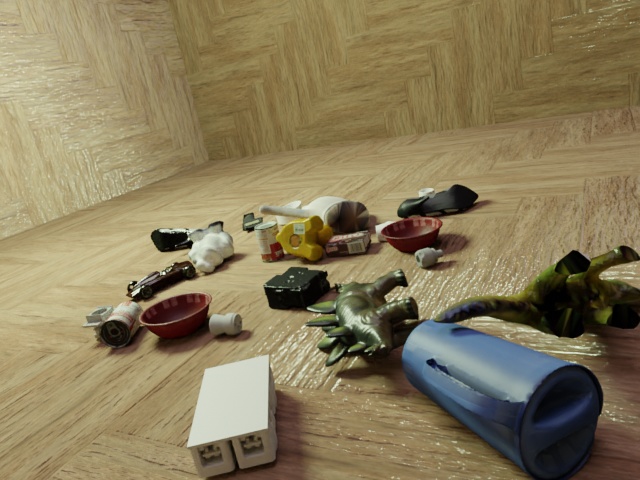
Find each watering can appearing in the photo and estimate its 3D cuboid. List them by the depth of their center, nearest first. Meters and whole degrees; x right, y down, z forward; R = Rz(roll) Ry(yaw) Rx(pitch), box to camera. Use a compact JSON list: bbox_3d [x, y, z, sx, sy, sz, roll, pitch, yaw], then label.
[{"bbox_3d":[0.005,-0.080,1.596,0.348,0.103,0.225,-3,11,-26],"label":"watering can"}]

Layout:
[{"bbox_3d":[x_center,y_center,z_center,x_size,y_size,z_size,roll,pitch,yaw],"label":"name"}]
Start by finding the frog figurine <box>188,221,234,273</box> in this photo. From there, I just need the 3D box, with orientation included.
[{"bbox_3d":[-0.323,0.039,1.538,0.138,0.163,0.120,-8,-39,-14],"label":"frog figurine"}]

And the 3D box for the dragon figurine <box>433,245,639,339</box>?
[{"bbox_3d":[0.346,0.103,0.821,0.411,0.124,0.239,-5,-16,-7],"label":"dragon figurine"}]
